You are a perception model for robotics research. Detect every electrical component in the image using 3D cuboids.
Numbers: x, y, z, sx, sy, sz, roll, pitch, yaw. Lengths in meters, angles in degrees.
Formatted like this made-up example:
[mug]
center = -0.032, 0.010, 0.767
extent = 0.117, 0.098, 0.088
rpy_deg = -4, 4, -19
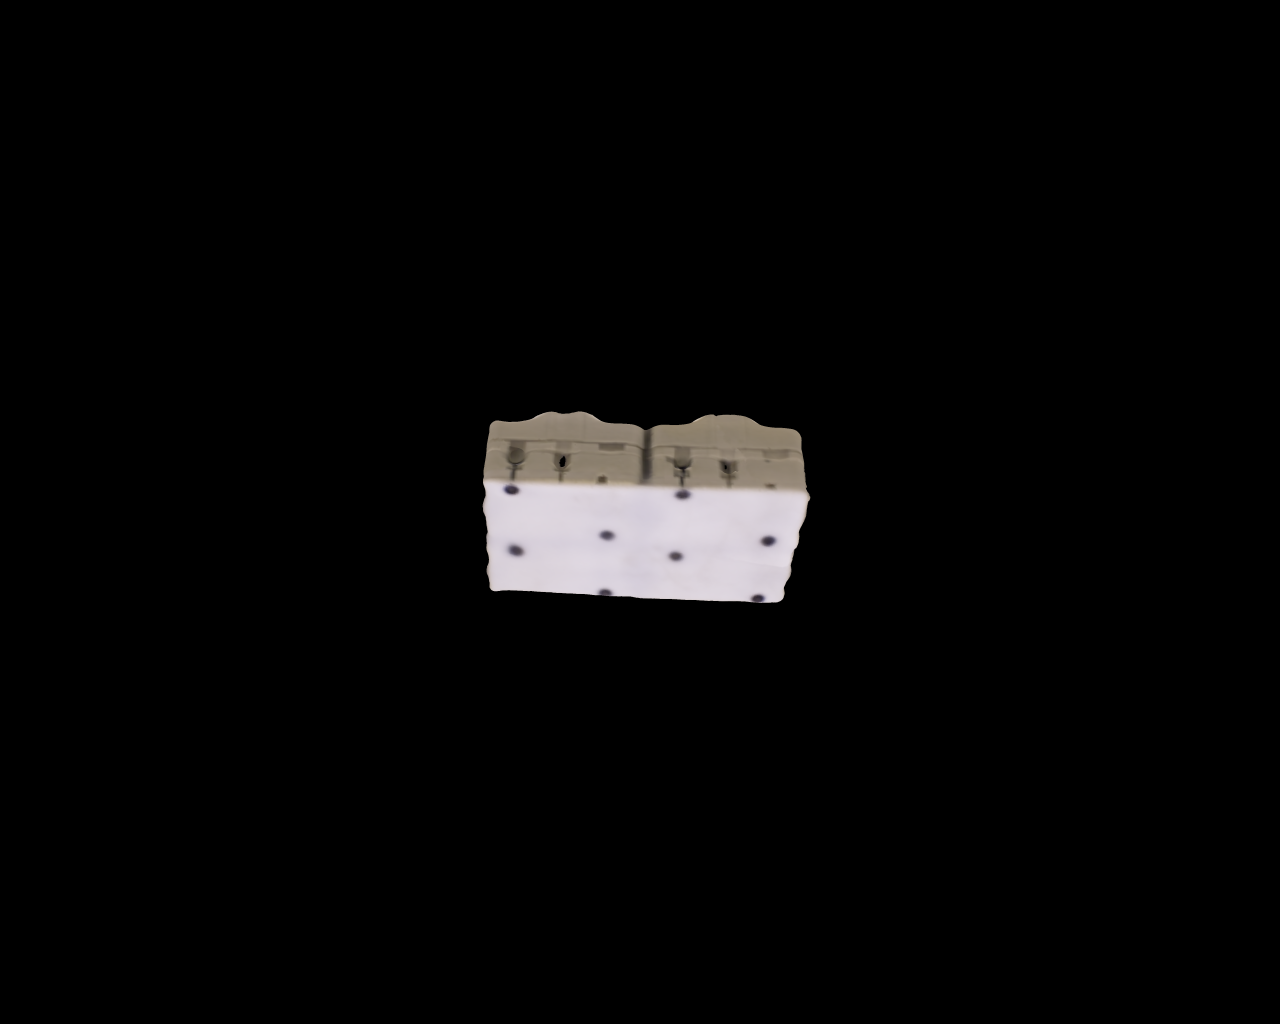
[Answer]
[electrical component]
center = 0.001, -0.003, 0.650
extent = 0.186, 0.060, 0.105
rpy_deg = 2, -43, -2
